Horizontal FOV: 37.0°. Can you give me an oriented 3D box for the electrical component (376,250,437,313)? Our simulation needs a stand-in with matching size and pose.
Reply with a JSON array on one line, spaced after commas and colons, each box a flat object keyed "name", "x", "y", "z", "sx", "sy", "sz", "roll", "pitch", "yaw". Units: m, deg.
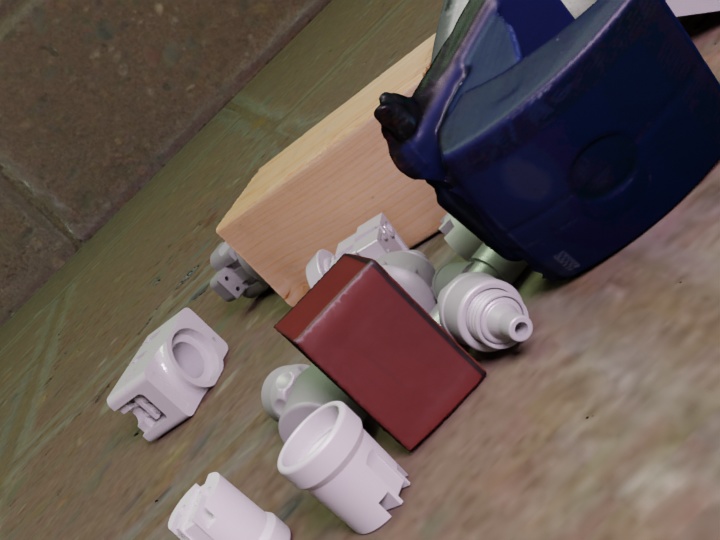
[{"name": "electrical component", "x": 0.024, "y": 0.009, "z": 0.596, "sx": 0.048, "sy": 0.048, "sz": 0.062, "roll": -36, "pitch": 11, "yaw": 28}]

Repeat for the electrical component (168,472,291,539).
[{"name": "electrical component", "x": -0.063, "y": 0.124, "z": 0.511, "sx": 0.040, "sy": 0.046, "sz": 0.040, "roll": -40, "pitch": 16, "yaw": 14}]

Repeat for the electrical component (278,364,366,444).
[{"name": "electrical component", "x": -0.014, "y": 0.064, "z": 0.553, "sx": 0.040, "sy": 0.040, "sz": 0.078, "roll": -35, "pitch": 18, "yaw": 31}]

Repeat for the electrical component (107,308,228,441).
[{"name": "electrical component", "x": -0.144, "y": 0.077, "z": 0.827, "sx": 0.056, "sy": 0.050, "sz": 0.089, "roll": -35, "pitch": 18, "yaw": 31}]

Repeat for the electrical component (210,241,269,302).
[{"name": "electrical component", "x": -0.085, "y": -0.013, "z": 0.901, "sx": 0.078, "sy": 0.058, "sz": 0.057, "roll": -54, "pitch": 15, "yaw": -30}]

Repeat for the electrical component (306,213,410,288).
[{"name": "electrical component", "x": 0.000, "y": 0.000, "z": 0.676, "sx": 0.055, "sy": 0.048, "sz": 0.066, "roll": -31, "pitch": 19, "yaw": 18}]

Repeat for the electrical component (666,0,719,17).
[{"name": "electrical component", "x": 0.196, "y": -0.196, "z": 0.625, "sx": 0.079, "sy": 0.063, "sz": 0.121, "roll": -5, "pitch": 29, "yaw": 15}]

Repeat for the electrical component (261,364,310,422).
[{"name": "electrical component", "x": -0.040, "y": 0.071, "z": 0.613, "sx": 0.035, "sy": 0.035, "sz": 0.061, "roll": -50, "pitch": 13, "yaw": -18}]

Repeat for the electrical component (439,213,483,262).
[{"name": "electrical component", "x": 0.071, "y": -0.030, "z": 0.586, "sx": 0.046, "sy": 0.040, "sz": 0.040, "roll": -45, "pitch": 14, "yaw": 23}]

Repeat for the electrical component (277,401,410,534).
[{"name": "electrical component", "x": -0.006, "y": 0.086, "z": 0.466, "sx": 0.040, "sy": 0.046, "sz": 0.040, "roll": -41, "pitch": 16, "yaw": 14}]

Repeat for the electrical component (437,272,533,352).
[{"name": "electrical component", "x": 0.060, "y": 0.021, "z": 0.490, "sx": 0.035, "sy": 0.035, "sz": 0.061, "roll": -46, "pitch": 19, "yaw": -7}]
